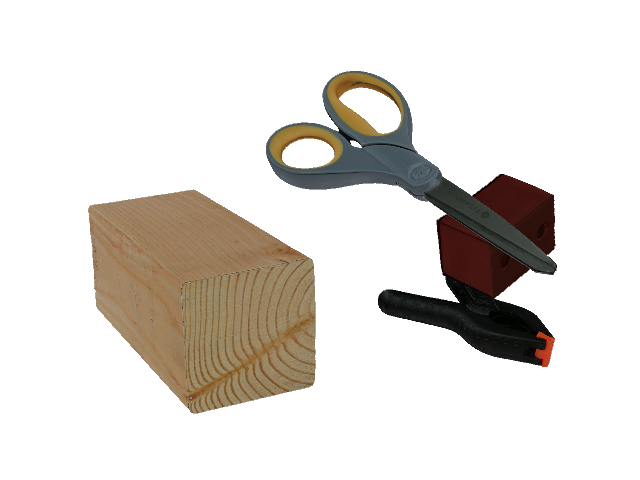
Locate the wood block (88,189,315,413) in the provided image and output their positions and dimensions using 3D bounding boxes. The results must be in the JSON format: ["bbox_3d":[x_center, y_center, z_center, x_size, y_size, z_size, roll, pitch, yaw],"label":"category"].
[{"bbox_3d":[-0.089,0.034,0.752,0.090,0.090,0.206,-10,19,-26],"label":"wood block"}]

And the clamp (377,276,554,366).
[{"bbox_3d":[0.154,0.069,1.031,0.172,0.039,0.120,24,36,29],"label":"clamp"}]

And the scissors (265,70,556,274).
[{"bbox_3d":[0.035,-0.028,0.573,0.096,0.016,0.202,-26,45,-3],"label":"scissors"}]

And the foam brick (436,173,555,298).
[{"bbox_3d":[0.131,-0.004,0.792,0.078,0.053,0.051,-35,42,-30],"label":"foam brick"}]
